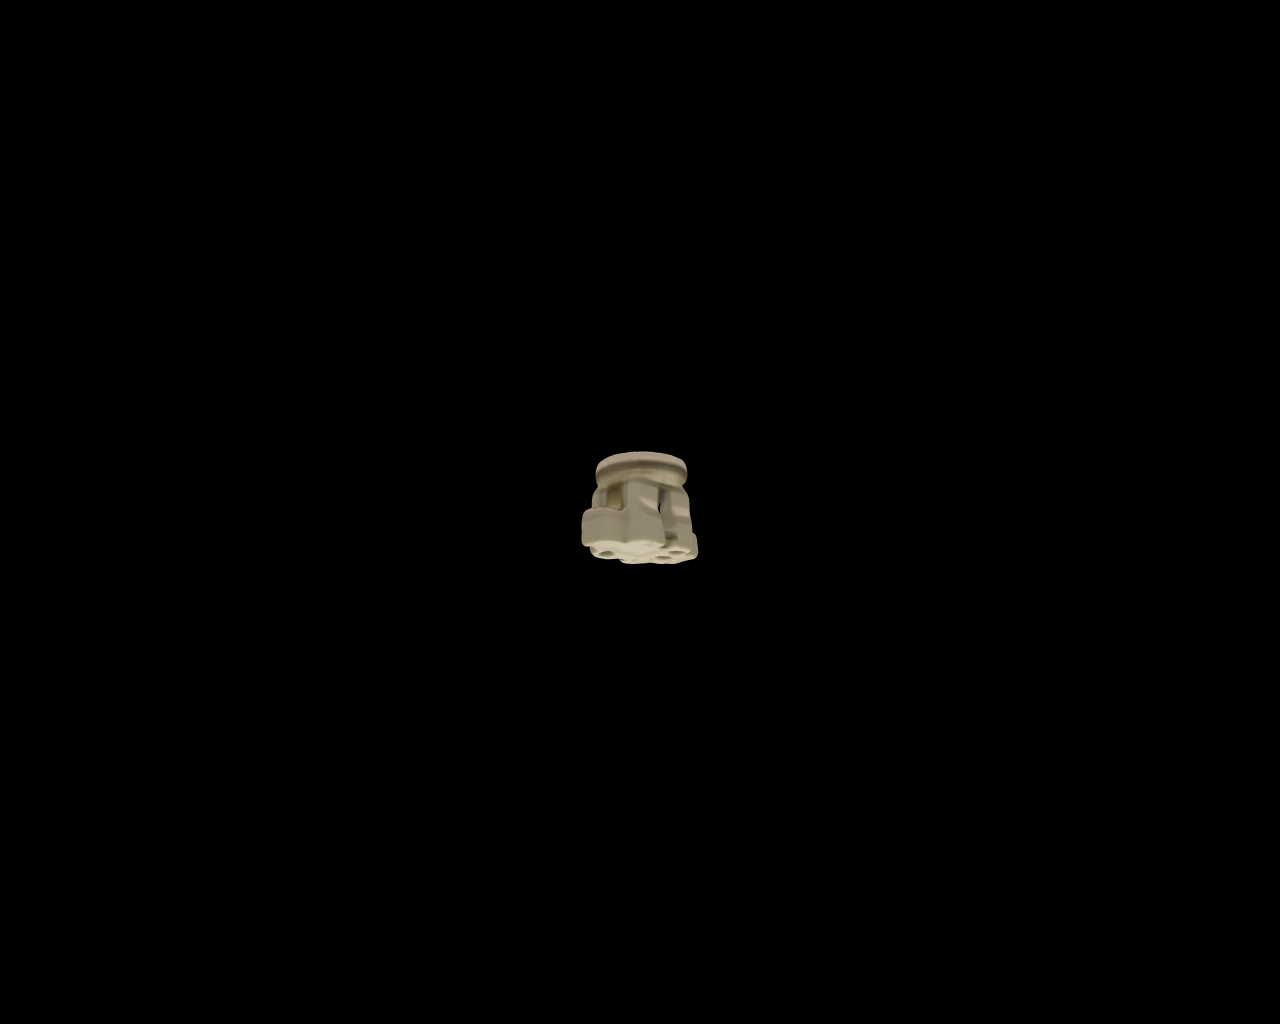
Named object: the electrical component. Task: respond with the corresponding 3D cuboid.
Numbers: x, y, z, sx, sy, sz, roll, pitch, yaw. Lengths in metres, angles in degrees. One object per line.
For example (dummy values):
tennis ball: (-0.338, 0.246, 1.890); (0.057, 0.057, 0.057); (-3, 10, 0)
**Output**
electrical component: (0.001, -0.003, 0.650); (0.078, 0.057, 0.058); (14, -22, -40)
